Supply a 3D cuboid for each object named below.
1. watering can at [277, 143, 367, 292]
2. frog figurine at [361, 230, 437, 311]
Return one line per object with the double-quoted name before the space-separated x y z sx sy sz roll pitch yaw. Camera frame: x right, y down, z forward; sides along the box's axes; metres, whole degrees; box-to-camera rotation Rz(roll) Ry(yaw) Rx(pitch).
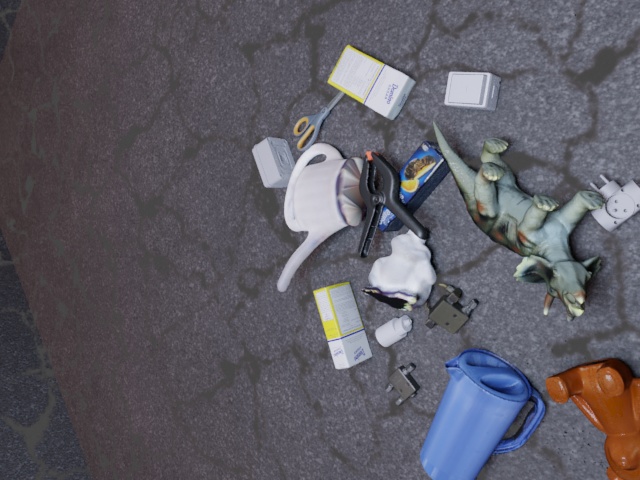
"watering can" 0.003 -0.057 1.133 0.223 0.103 0.352 -6 70 41
"frog figurine" 0.171 0.056 1.046 0.137 0.121 0.162 -3 56 47
